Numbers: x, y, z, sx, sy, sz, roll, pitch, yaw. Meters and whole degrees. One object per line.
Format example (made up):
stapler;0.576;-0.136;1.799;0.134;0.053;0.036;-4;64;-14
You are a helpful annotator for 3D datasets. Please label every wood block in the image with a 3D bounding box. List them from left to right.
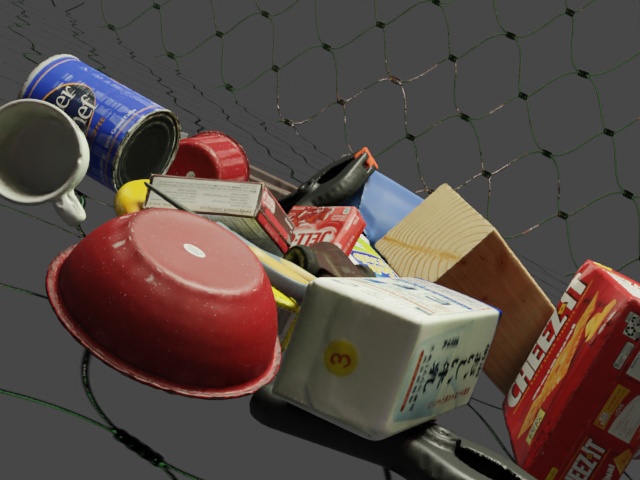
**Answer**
wood block;0.153;0.057;0.998;0.206;0.090;0.091;47;4;-38

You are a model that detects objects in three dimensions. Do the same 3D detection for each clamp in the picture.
clamp;-0.009;-0.041;1.197;0.039;0.171;0.120;53;7;-28
clamp;0.070;0.136;0.697;0.210;0.036;0.164;25;9;13

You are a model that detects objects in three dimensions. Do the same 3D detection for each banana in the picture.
banana;-0.158;-0.036;1.038;0.070;0.037;0.197;19;8;17

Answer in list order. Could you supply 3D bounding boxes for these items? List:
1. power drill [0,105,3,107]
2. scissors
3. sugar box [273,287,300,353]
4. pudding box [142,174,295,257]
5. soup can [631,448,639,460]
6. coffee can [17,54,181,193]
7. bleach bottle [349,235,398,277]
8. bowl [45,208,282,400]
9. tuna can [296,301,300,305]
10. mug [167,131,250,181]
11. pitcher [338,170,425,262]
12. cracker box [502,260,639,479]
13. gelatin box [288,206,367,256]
power drill;-0.349;-0.117;0.909;0.184;0.057;0.187;23;5;3
scissors;-0.061;0.005;0.863;0.096;0.016;0.202;25;6;-43
sugar box;-0.084;0.029;0.856;0.093;0.048;0.176;23;10;-24
pudding box;-0.089;-0.021;0.959;0.114;0.039;0.090;4;-23;19
soup can;0.285;0.176;1.014;0.069;0.068;0.102;32;10;34
coffee can;-0.231;-0.119;1.113;0.140;0.103;0.102;30;9;21
bleach bottle;0.054;0.056;1.066;0.102;0.068;0.251;25;10;-33
bowl;-0.088;0.027;0.677;0.162;0.055;0.162;22;25;-11
tuna can;-0.014;0.049;0.986;0.086;0.034;0.086;26;8;-4
mug;-0.146;-0.074;1.197;0.117;0.093;0.081;-3;7;14
pitcher;0.107;0.005;1.316;0.242;0.149;0.145;27;-32;-23
cracker box;0.220;0.112;0.875;0.072;0.164;0.213;29;9;1
gelatin box;-0.007;0.001;1.064;0.089;0.073;0.030;3;-39;43
